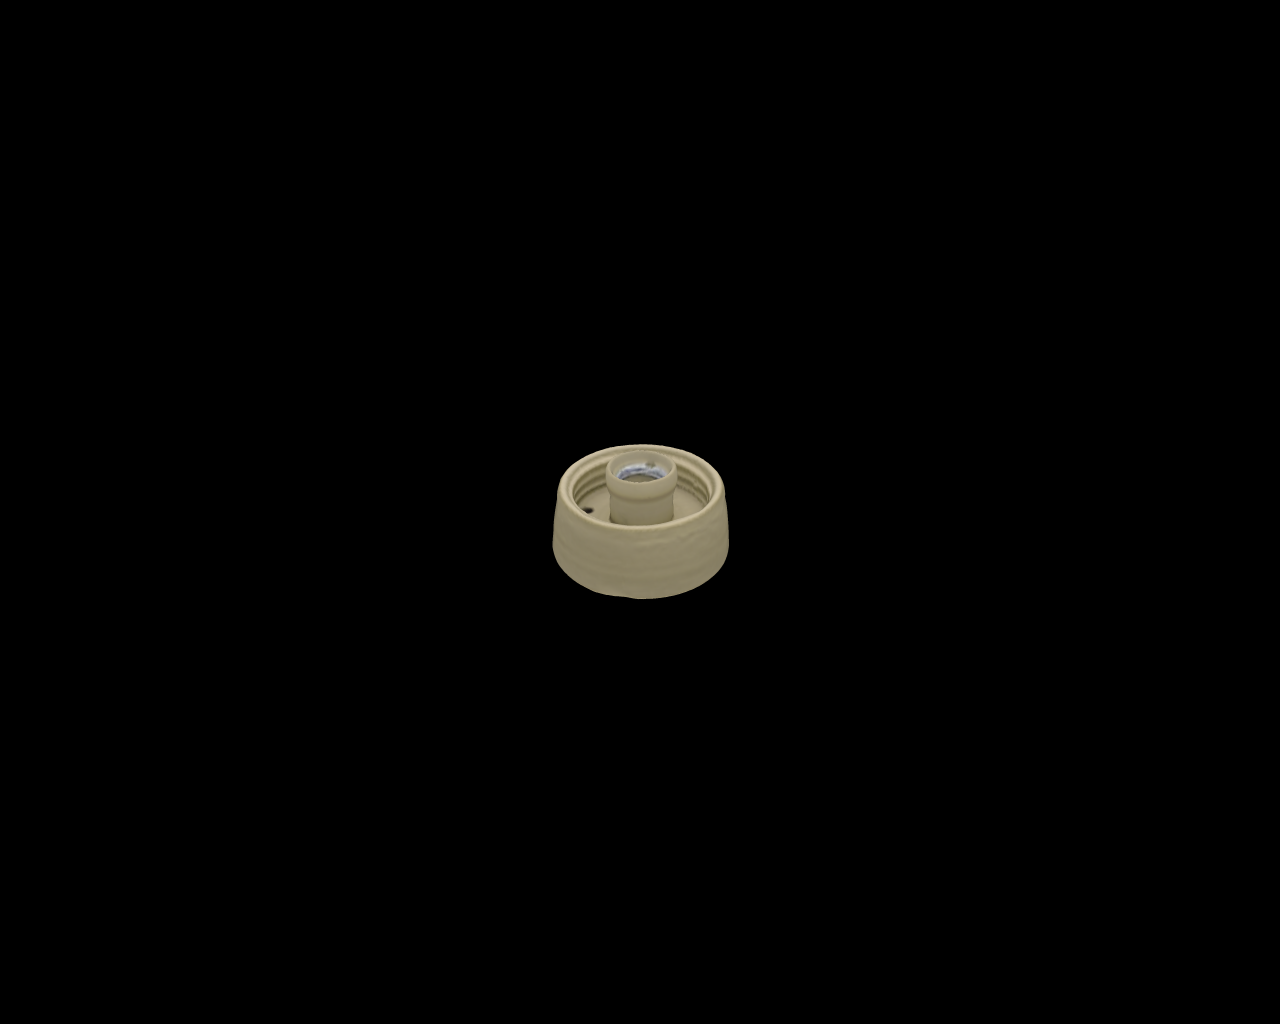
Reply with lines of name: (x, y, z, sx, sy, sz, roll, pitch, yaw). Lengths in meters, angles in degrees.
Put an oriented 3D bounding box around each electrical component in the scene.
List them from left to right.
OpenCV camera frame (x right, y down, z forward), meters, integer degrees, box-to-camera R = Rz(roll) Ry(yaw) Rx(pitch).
electrical component: (0.001, -0.003, 0.650, 0.108, 0.060, 0.108, 0, 33, 0)
